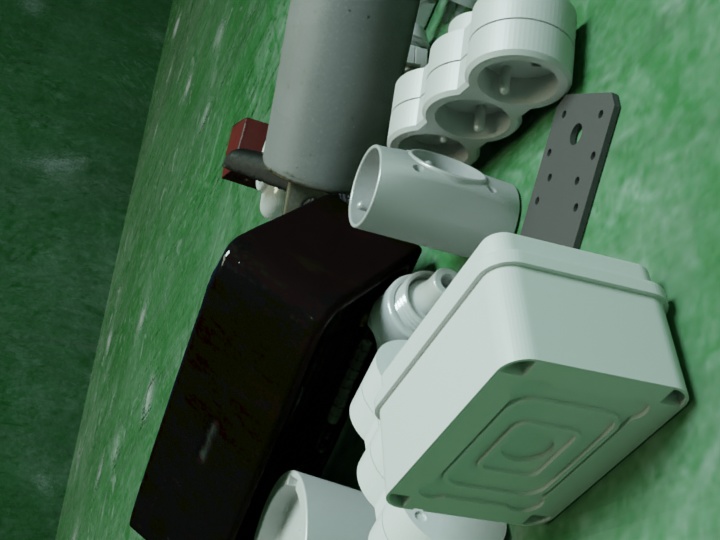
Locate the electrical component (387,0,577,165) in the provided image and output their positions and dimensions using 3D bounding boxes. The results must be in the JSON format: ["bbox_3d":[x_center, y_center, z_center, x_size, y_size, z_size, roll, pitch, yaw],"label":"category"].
[{"bbox_3d":[0.063,-0.111,0.568,0.138,0.052,0.073,-35,42,60],"label":"electrical component"}]

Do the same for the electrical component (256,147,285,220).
[{"bbox_3d":[-0.051,-0.086,0.901,0.054,0.059,0.095,136,145,-59],"label":"electrical component"}]

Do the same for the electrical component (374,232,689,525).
[{"bbox_3d":[0.060,0.045,0.413,0.113,0.078,0.057,123,153,-45],"label":"electrical component"}]

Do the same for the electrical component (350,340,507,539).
[{"bbox_3d":[0.036,0.079,0.505,0.138,0.052,0.073,-100,30,-54],"label":"electrical component"}]

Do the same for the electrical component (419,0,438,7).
[{"bbox_3d":[0.047,-0.193,0.710,0.061,0.035,0.035,-47,31,35],"label":"electrical component"}]

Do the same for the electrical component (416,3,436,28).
[{"bbox_3d":[0.016,-0.223,0.743,0.099,0.100,0.048,-64,33,32],"label":"electrical component"}]

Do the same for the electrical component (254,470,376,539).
[{"bbox_3d":[-0.020,0.169,0.591,0.108,0.060,0.108,-166,90,-73],"label":"electrical component"}]

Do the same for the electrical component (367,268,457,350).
[{"bbox_3d":[0.034,0.021,0.576,0.062,0.043,0.043,130,150,-52],"label":"electrical component"}]

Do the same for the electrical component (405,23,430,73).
[{"bbox_3d":[0.023,-0.138,0.737,0.066,0.048,0.055,151,123,-67],"label":"electrical component"}]

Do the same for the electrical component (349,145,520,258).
[{"bbox_3d":[0.034,-0.040,0.566,0.079,0.077,0.044,-118,45,-65],"label":"electrical component"}]

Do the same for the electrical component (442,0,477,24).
[{"bbox_3d":[0.067,-0.179,0.634,0.077,0.044,0.079,-106,35,-59],"label":"electrical component"}]
